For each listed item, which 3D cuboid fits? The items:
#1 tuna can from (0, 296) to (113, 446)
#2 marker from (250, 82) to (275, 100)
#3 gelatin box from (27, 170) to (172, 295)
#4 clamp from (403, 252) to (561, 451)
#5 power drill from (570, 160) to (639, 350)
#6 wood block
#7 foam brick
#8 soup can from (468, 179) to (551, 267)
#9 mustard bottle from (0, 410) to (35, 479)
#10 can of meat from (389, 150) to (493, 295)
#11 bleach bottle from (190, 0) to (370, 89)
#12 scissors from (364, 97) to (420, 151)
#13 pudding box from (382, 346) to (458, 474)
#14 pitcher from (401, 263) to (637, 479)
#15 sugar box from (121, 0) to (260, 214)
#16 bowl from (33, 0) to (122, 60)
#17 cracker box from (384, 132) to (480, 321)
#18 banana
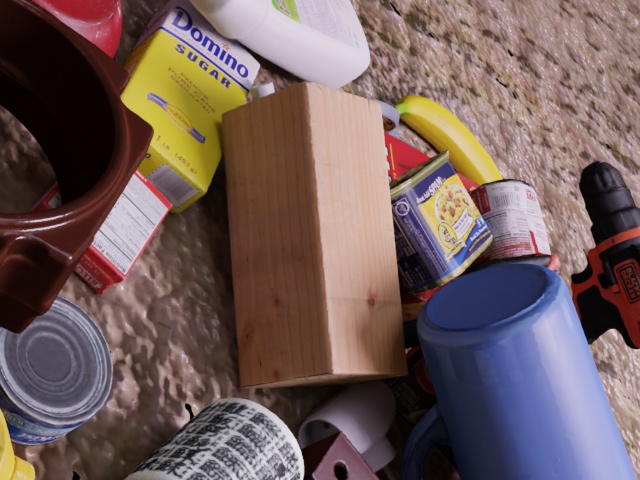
[{"bbox_3d":[-0.165,0.074,0.623,0.086,0.034,0.086,30,44,-34],"label":"tuna can"},{"bbox_3d":[-0.033,-0.067,0.868,0.020,0.020,0.121,-34,114,-55],"label":"marker"},{"bbox_3d":[-0.148,-0.018,0.716,0.073,0.030,0.089,46,38,-18],"label":"gelatin box"},{"bbox_3d":[0.126,0.081,0.837,0.120,0.171,0.039,58,-6,-19],"label":"clamp"},{"bbox_3d":[0.231,0.041,0.994,0.057,0.188,0.184,2,65,-48],"label":"power drill"},{"bbox_3d":[-0.005,0.001,0.782,0.090,0.090,0.206,9,72,-48],"label":"wood block"},{"bbox_3d":[0.010,0.184,0.737,0.078,0.051,0.052,53,36,-8],"label":"foam brick"},{"bbox_3d":[0.161,0.007,0.911,0.068,0.069,0.102,20,52,-41],"label":"soup can"},{"bbox_3d":[-0.214,0.094,0.527,0.191,0.058,0.096,38,35,-25],"label":"mustard bottle"},{"bbox_3d":[0.086,-0.013,0.852,0.084,0.058,0.101,59,38,-4],"label":"can of meat"},{"bbox_3d":[-0.044,-0.199,0.895,0.250,0.068,0.102,12,52,-63],"label":"bleach bottle"},{"bbox_3d":[0.045,-0.103,1.012,0.201,0.096,0.016,35,62,-75],"label":"scissors"},{"bbox_3d":[0.114,0.129,0.876,0.090,0.039,0.113,-44,107,-9],"label":"pudding box"},{"bbox_3d":[0.144,0.147,0.777,0.149,0.145,0.243,-34,114,-32],"label":"pitcher"},{"bbox_3d":[-0.108,-0.110,0.819,0.093,0.048,0.176,42,40,-23],"label":"sugar box"},{"bbox_3d":[-0.196,-0.178,0.756,0.161,0.055,0.162,31,43,-34],"label":"bowl"},{"bbox_3d":[0.080,0.000,0.942,0.213,0.072,0.164,24,48,-38],"label":"cracker box"},{"bbox_3d":[0.139,-0.093,1.116,0.197,0.037,0.069,39,49,-25],"label":"banana"}]
